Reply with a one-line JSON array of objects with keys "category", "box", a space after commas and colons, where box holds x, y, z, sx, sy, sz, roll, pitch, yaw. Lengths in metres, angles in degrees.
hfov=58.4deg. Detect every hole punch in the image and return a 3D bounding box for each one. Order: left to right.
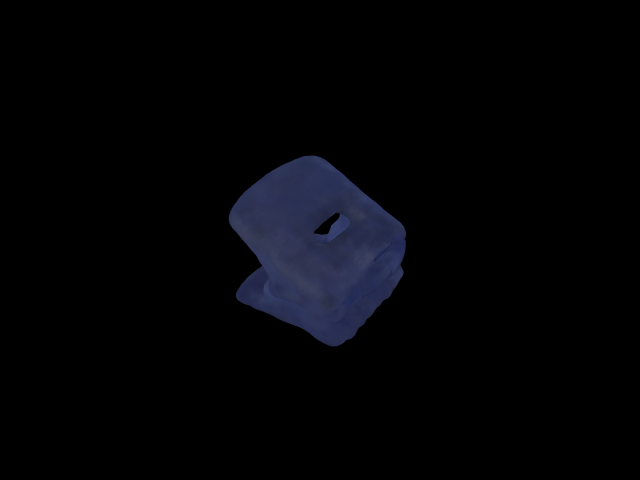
[{"category": "hole punch", "box": [0.004, 0.001, 0.400, 0.100, 0.091, 0.109, 21, 41, 27]}]
